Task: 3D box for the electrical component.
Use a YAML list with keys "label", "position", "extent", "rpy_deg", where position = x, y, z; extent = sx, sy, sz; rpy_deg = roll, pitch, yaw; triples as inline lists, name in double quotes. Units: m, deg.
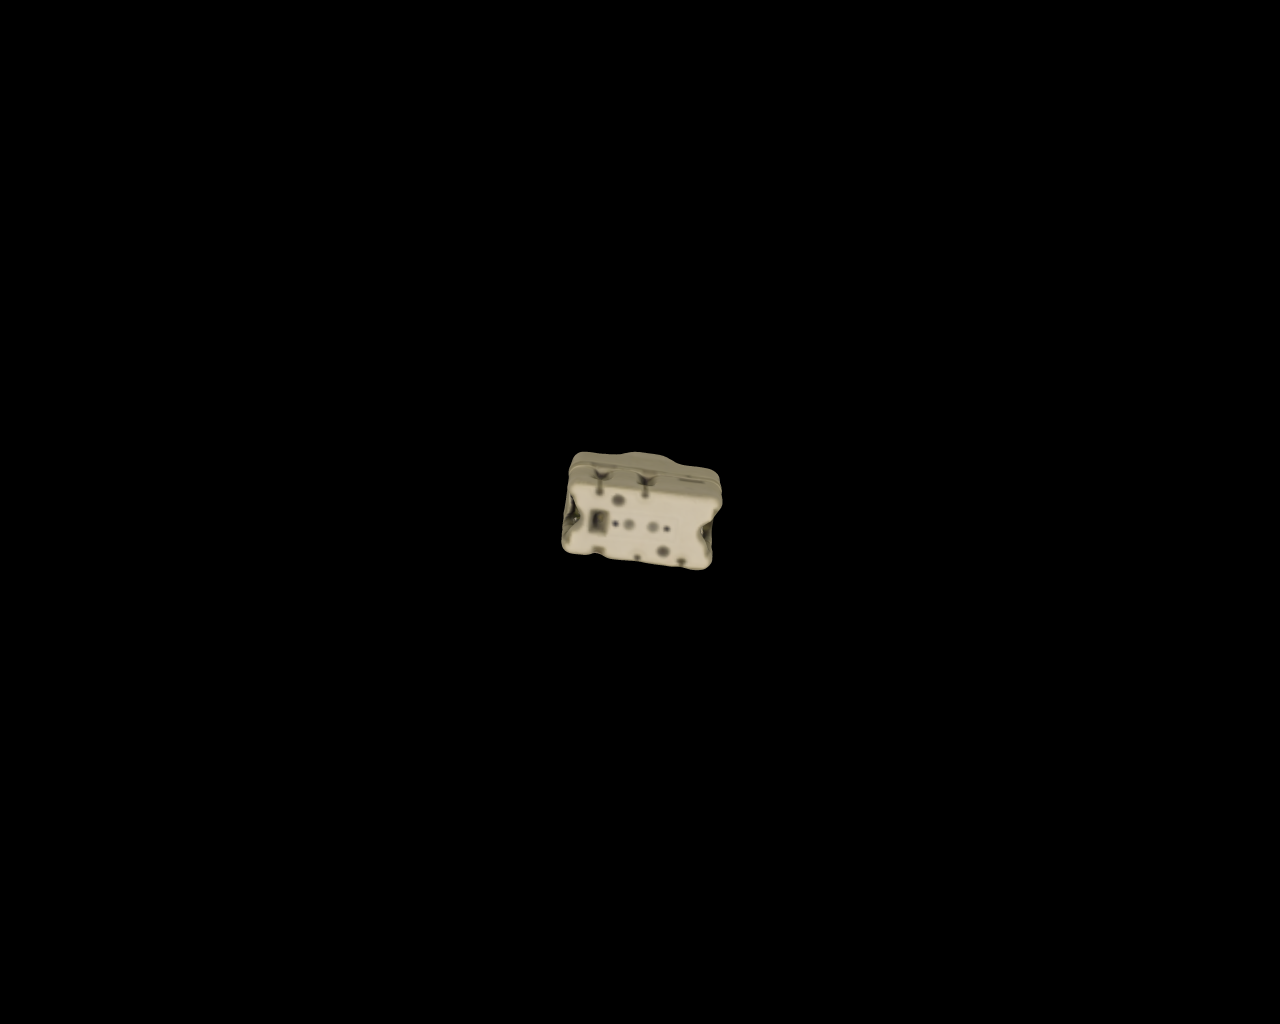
- label: "electrical component"
  position: [0.001, -0.003, 0.650]
  extent: [0.089, 0.050, 0.056]
  rpy_deg: [8, 24, -3]
